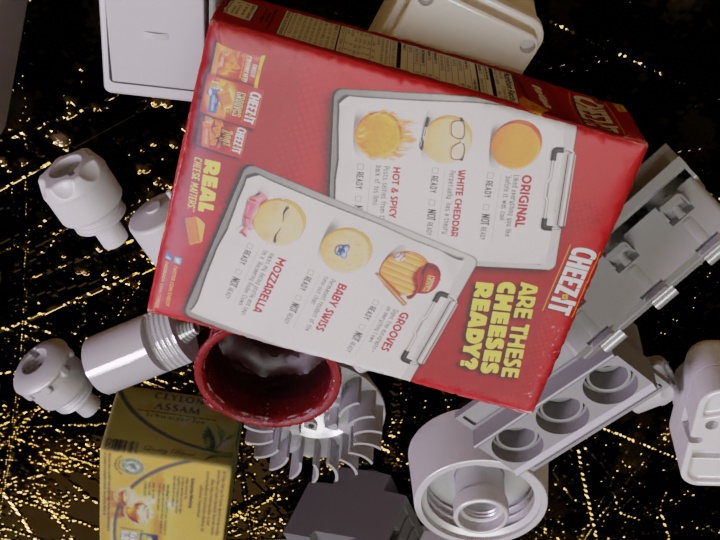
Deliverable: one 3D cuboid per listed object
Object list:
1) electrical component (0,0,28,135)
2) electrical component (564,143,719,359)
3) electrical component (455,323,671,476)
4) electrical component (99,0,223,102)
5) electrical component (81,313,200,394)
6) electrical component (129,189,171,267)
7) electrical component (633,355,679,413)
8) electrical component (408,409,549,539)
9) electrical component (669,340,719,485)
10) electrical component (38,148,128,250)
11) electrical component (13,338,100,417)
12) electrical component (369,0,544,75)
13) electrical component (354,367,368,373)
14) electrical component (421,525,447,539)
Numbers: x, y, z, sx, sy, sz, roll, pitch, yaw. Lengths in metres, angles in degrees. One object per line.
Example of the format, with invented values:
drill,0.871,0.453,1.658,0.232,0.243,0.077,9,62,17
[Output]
electrical component,-0.222,-0.122,0.573,0.062,0.089,0.150,17,128,-11
electrical component,0.158,-0.007,0.635,0.121,0.063,0.079,-43,159,15
electrical component,0.136,0.079,0.734,0.079,0.063,0.121,36,123,-23
electrical component,-0.104,-0.131,0.577,0.062,0.061,0.096,6,129,-2
electrical component,-0.146,0.052,0.742,0.081,0.043,0.043,-22,125,20
electrical component,-0.114,-0.014,0.687,0.040,0.040,0.078,-17,127,17
electrical component,0.189,0.085,0.755,0.061,0.035,0.035,-27,123,26
electrical component,0.090,0.161,0.807,0.108,0.060,0.108,2,129,2
electrical component,0.250,0.096,0.744,0.054,0.059,0.095,1,129,2
electrical component,-0.167,-0.041,0.667,0.043,0.043,0.062,-15,128,15
electrical component,-0.213,0.082,0.771,0.048,0.048,0.062,-22,131,20
electrical component,0.040,-0.110,0.589,0.078,0.057,0.113,22,127,-14
electrical component,0.000,0.000,0.668,0.057,0.078,0.113,-24,124,21
electrical component,0.040,0.245,0.878,0.096,0.061,0.061,-3,130,6
